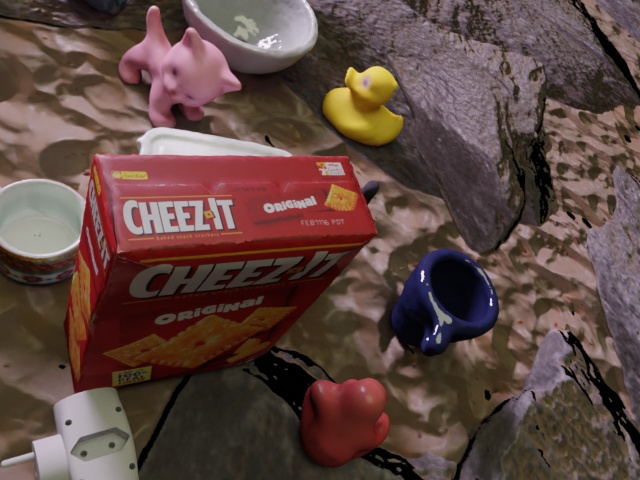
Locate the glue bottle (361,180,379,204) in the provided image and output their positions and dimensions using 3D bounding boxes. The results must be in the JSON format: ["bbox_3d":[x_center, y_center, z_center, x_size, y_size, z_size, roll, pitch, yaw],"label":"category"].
[{"bbox_3d":[0.005,0.002,0.502,0.078,0.173,0.037,-27,74,-39],"label":"glue bottle"}]

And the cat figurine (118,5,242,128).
[{"bbox_3d":[-0.140,-0.177,0.578,0.067,0.117,0.127,-28,75,-39],"label":"cat figurine"}]

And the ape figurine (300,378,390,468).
[{"bbox_3d":[0.025,0.143,0.472,0.078,0.092,0.076,46,49,6],"label":"ape figurine"}]

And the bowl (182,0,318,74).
[{"bbox_3d":[-0.091,-0.256,0.689,0.168,0.074,0.167,15,53,-20],"label":"bowl"}]

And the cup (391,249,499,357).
[{"bbox_3d":[0.109,0.078,0.561,0.092,0.094,0.118,35,49,-4],"label":"cup"}]

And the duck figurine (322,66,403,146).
[{"bbox_3d":[0.065,-0.173,0.713,0.105,0.086,0.077,28,49,-10],"label":"duck figurine"}]

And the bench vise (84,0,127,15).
[{"bbox_3d":[-0.188,-0.359,0.607,0.122,0.219,0.207,19,52,-17],"label":"bench vise"}]
